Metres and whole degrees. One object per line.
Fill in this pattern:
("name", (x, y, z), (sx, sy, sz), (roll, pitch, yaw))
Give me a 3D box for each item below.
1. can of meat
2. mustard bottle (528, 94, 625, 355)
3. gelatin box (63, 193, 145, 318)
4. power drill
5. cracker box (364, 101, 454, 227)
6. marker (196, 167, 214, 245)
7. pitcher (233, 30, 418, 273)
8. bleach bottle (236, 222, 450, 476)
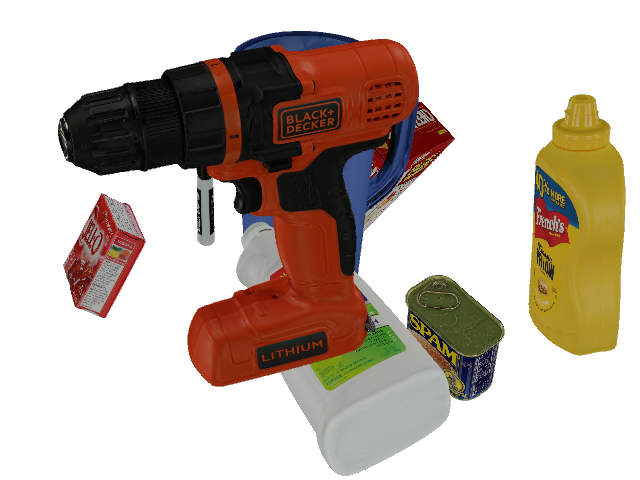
("can of meat", (0.129, 0.099, 1.057), (0.057, 0.084, 0.102), (-31, 54, -24))
("mustard bottle", (0.193, -0.016, 0.804), (0.058, 0.192, 0.096), (-8, 26, -9))
("gelatin box", (-0.178, 0.010, 0.870), (0.030, 0.073, 0.089), (25, 12, -27))
("power drill", (-0.038, -0.011, 0.569), (0.184, 0.188, 0.057), (-12, 39, -17))
("cracker box", (0.037, -0.059, 1.257), (0.214, 0.072, 0.163), (-47, -10, 35))
("marker", (-0.122, -0.044, 1.135), (0.020, 0.121, 0.020), (3, 43, -3))
("pitcher", (-0.004, -0.061, 0.976), (0.149, 0.243, 0.144), (14, 34, 17))
("bleach bottle", (-0.006, 0.062, 0.812), (0.102, 0.068, 0.251), (-25, 39, -15))
